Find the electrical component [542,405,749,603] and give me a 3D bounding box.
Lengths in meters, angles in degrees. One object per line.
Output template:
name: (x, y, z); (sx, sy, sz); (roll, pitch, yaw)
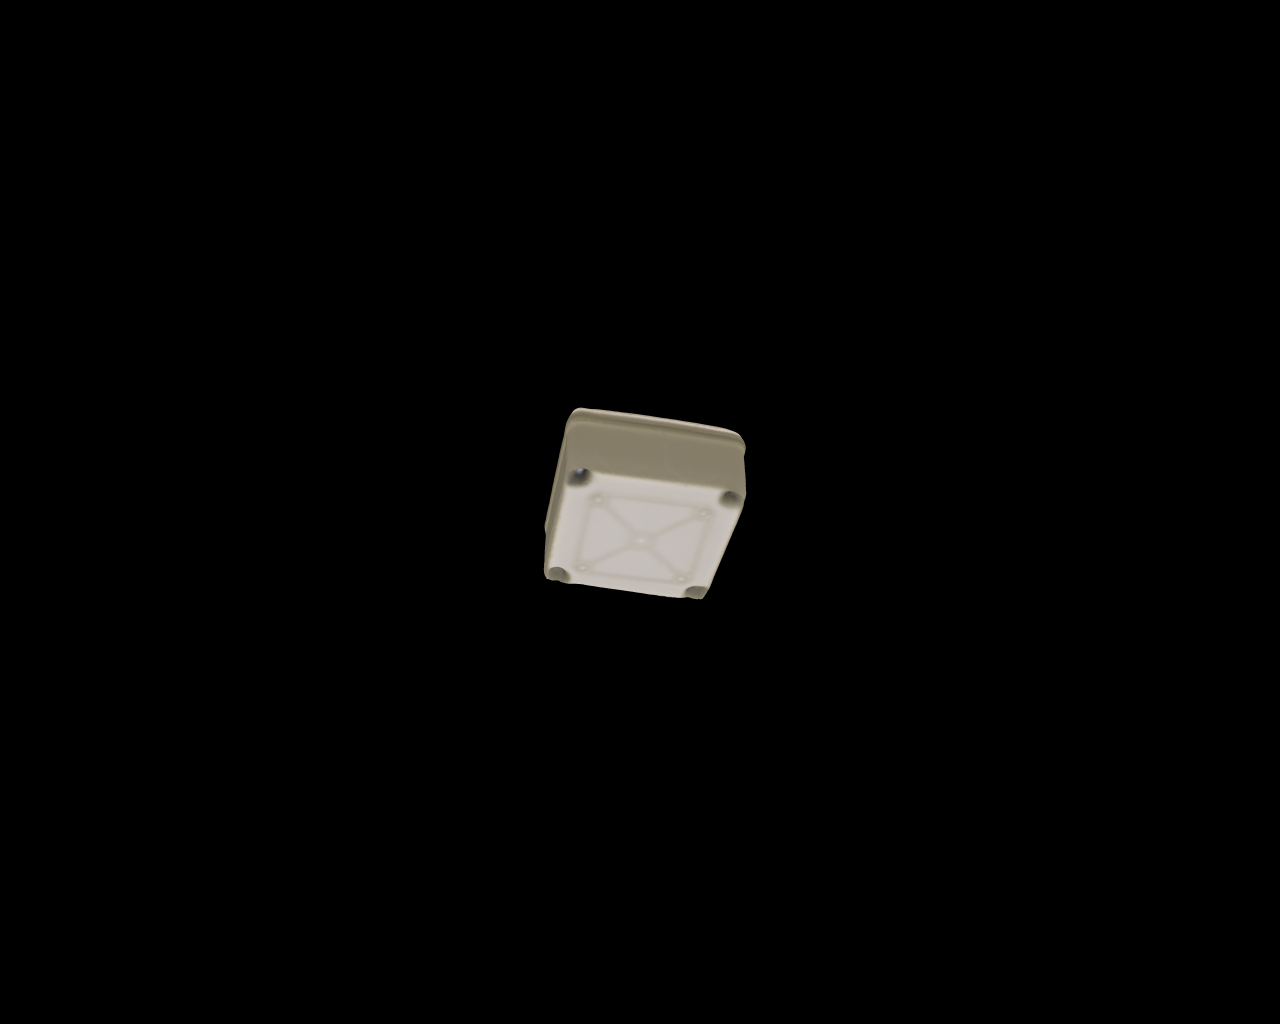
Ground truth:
electrical component: (0.001, -0.003, 0.650); (0.109, 0.056, 0.108); (8, -43, -8)
